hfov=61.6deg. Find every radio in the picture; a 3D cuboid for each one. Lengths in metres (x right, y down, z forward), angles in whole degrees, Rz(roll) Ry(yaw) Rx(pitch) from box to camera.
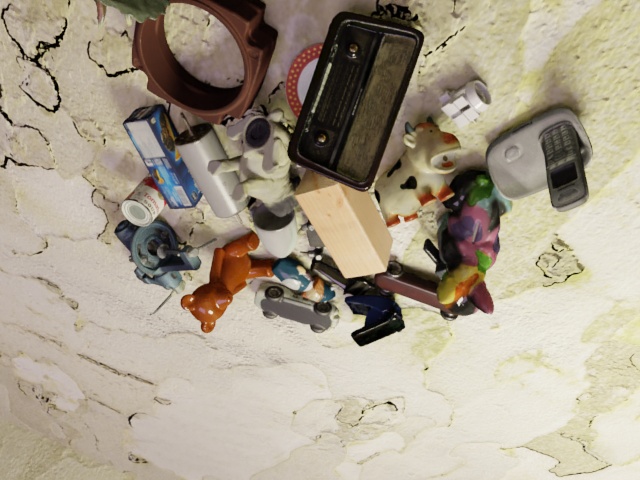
[{"bbox_3d":[0.048,-0.194,0.763,0.131,0.073,0.229,20,93,5],"label":"radio"}]

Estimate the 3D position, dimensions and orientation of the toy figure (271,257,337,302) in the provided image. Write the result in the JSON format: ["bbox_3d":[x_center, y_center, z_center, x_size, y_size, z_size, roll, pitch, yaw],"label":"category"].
[{"bbox_3d":[-0.033,0.092,1.162,0.154,0.058,0.064,35,169,-15],"label":"toy figure"}]

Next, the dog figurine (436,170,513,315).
[{"bbox_3d":[0.245,0.014,0.870,0.109,0.219,0.191,12,135,5],"label":"dog figurine"}]

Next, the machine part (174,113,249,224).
[{"bbox_3d":[-0.199,-0.127,1.004,0.079,0.079,0.242,-5,128,25],"label":"machine part"}]

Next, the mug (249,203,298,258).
[{"bbox_3d":[-0.094,-0.018,1.069,0.110,0.081,0.107,22,146,26],"label":"mug"}]

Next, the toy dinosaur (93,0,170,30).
[{"bbox_3d":[-0.162,-0.393,0.660,0.405,0.131,0.192,-12,106,17],"label":"toy dinosaur"}]

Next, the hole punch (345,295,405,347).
[{"bbox_3d":[0.116,0.159,1.138,0.116,0.092,0.142,-20,151,5],"label":"hole punch"}]

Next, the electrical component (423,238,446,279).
[{"bbox_3d":[0.244,0.039,0.996,0.048,0.075,0.119,-23,117,36],"label":"electrical component"}]

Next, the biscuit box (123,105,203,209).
[{"bbox_3d":[-0.291,-0.153,1.025,0.059,0.063,0.202,-3,130,22],"label":"biscuit box"}]

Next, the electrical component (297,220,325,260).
[{"bbox_3d":[-0.002,-0.004,1.066,0.078,0.045,0.102,9,134,15],"label":"electrical component"}]

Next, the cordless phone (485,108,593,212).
[{"bbox_3d":[0.316,-0.090,0.769,0.147,0.184,0.088,-27,122,37],"label":"cordless phone"}]

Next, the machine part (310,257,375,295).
[{"bbox_3d":[0.042,0.076,1.125,0.139,0.039,0.084,31,151,-9],"label":"machine part"}]

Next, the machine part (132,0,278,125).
[{"bbox_3d":[-0.182,-0.296,0.835,0.201,0.087,0.201,26,136,-5],"label":"machine part"}]

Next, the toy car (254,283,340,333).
[{"bbox_3d":[-0.052,0.154,1.228,0.202,0.056,0.073,16,128,5],"label":"toy car"}]

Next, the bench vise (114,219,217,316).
[{"bbox_3d":[-0.338,0.045,1.180,0.241,0.129,0.223,-2,122,38],"label":"bench vise"}]

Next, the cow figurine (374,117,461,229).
[{"bbox_3d":[0.156,-0.112,0.871,0.127,0.085,0.195,62,147,9],"label":"cow figurine"}]

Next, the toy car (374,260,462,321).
[{"bbox_3d":[0.207,0.099,1.078,0.202,0.053,0.089,18,140,9],"label":"toy car"}]

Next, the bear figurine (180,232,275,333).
[{"bbox_3d":[-0.193,0.090,1.121,0.132,0.196,0.120,-12,123,28],"label":"bear figurine"}]

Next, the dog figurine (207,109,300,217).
[{"bbox_3d":[-0.074,-0.131,0.937,0.172,0.190,0.121,-42,67,21],"label":"dog figurine"}]
